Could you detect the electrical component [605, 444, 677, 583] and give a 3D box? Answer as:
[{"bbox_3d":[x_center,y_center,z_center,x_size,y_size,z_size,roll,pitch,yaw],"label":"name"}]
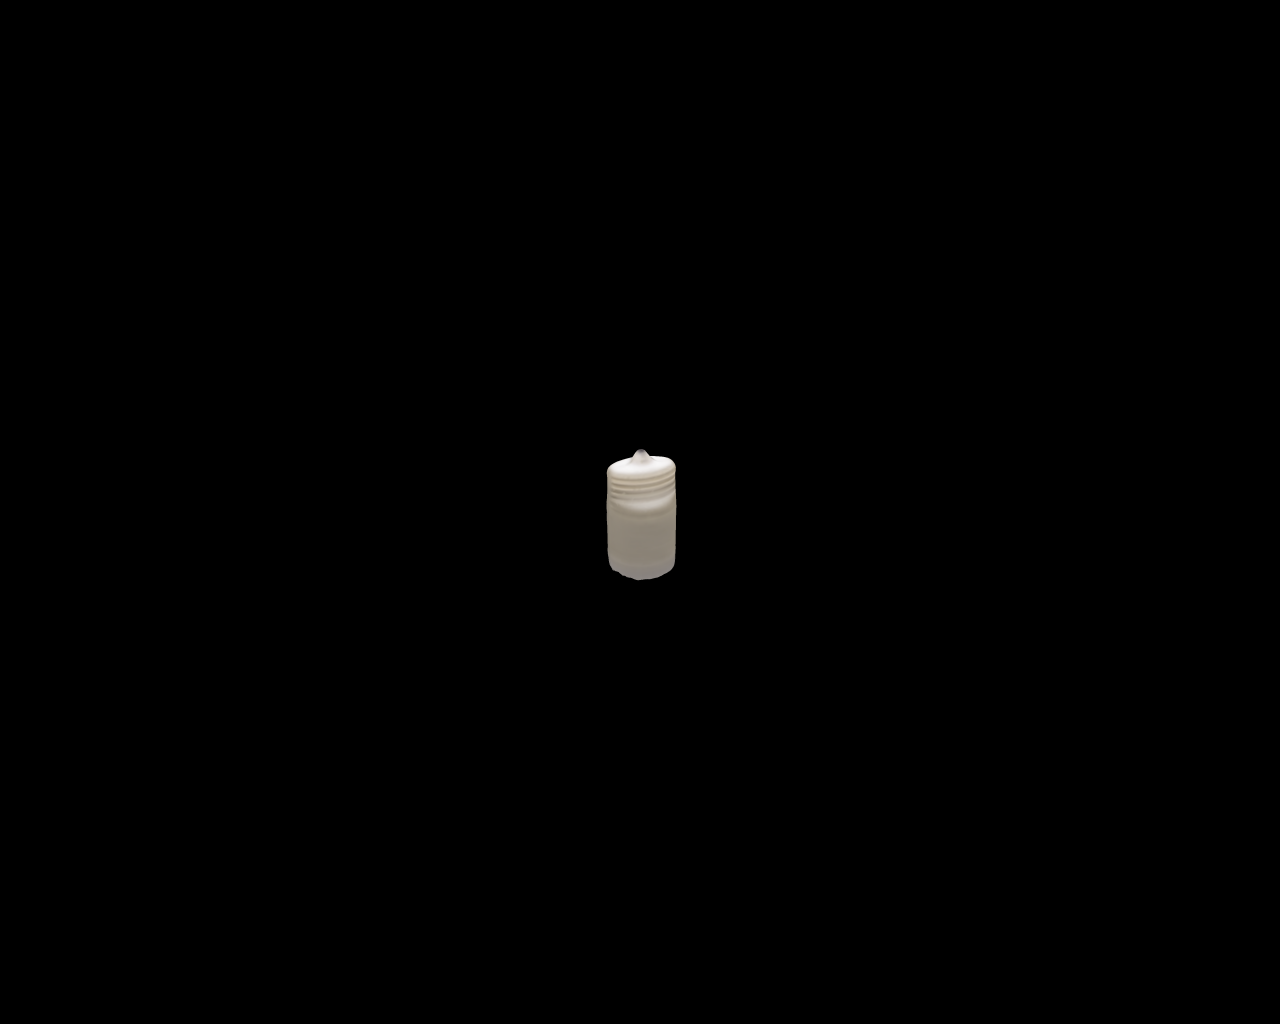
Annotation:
[{"bbox_3d":[0.001,-0.003,0.650,0.043,0.080,0.043,0,29,0],"label":"electrical component"}]
